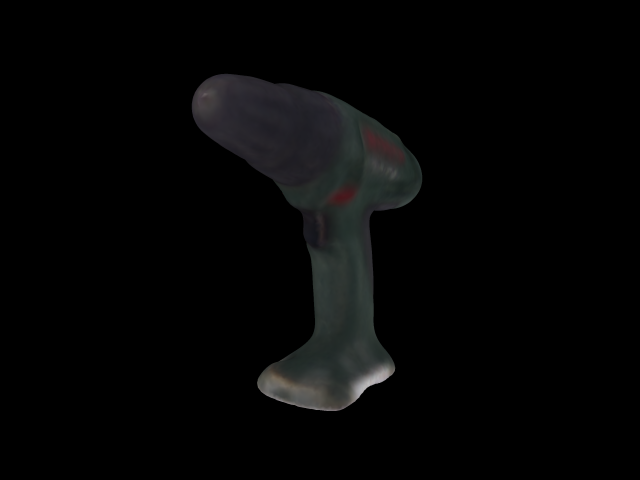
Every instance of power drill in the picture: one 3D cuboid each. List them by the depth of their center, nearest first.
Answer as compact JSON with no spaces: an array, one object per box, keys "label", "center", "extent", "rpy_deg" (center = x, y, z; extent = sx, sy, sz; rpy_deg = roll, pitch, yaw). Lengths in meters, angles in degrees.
[{"label":"power drill","center":[0.004,0.001,0.400],"extent":[0.075,0.208,0.230],"rpy_deg":[6,11,32]}]
